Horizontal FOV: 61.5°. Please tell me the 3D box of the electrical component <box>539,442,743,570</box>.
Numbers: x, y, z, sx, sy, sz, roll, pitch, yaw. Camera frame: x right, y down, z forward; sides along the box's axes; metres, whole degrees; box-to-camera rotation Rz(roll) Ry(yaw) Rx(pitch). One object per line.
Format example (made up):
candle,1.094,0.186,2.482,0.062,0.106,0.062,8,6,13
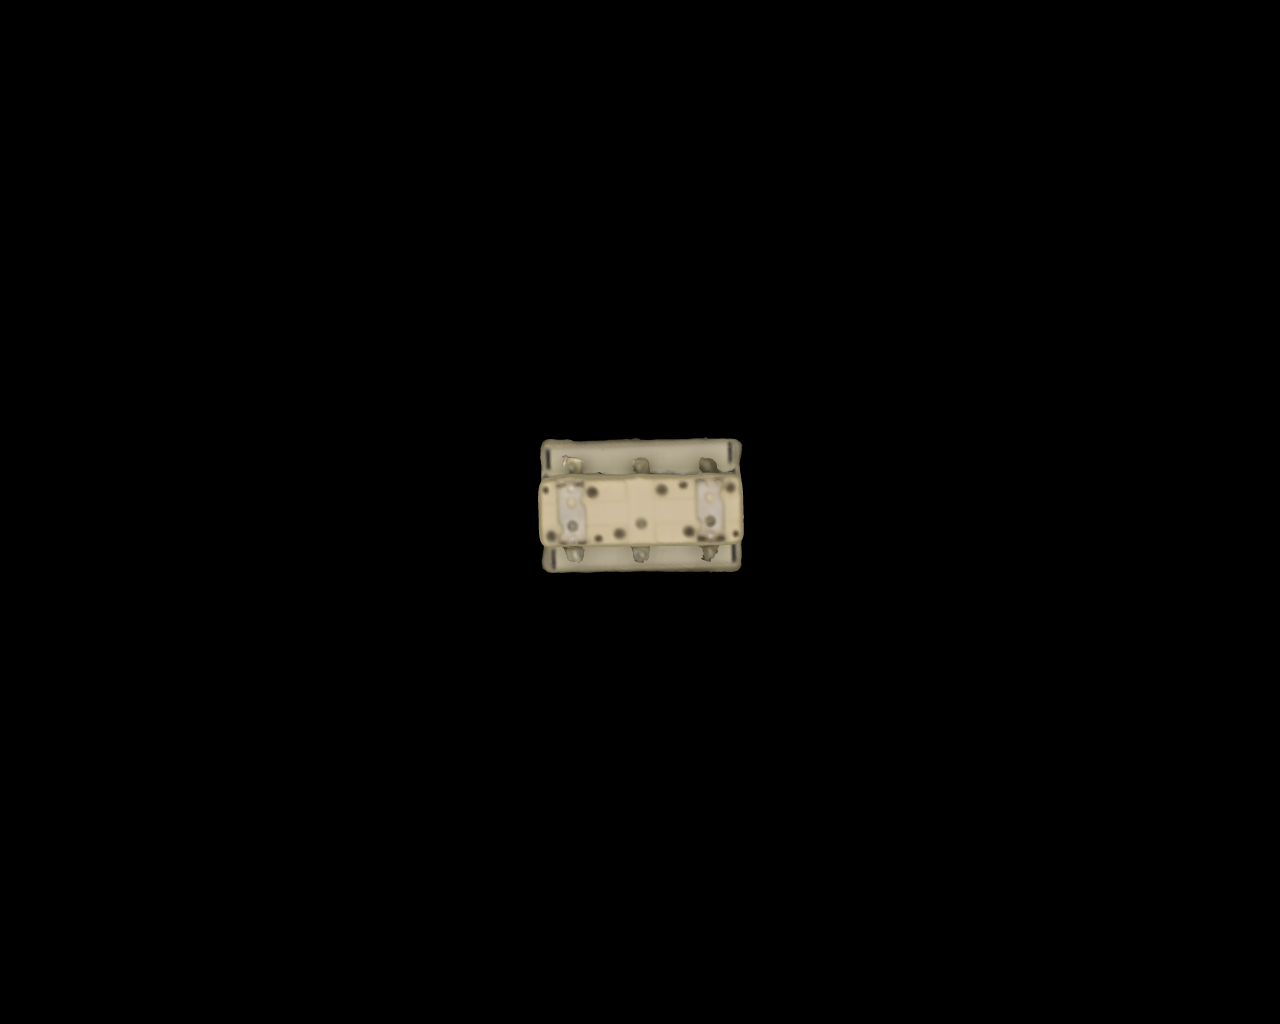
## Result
electrical component,0.001,-0.003,0.650,0.121,0.078,0.063,0,5,0
